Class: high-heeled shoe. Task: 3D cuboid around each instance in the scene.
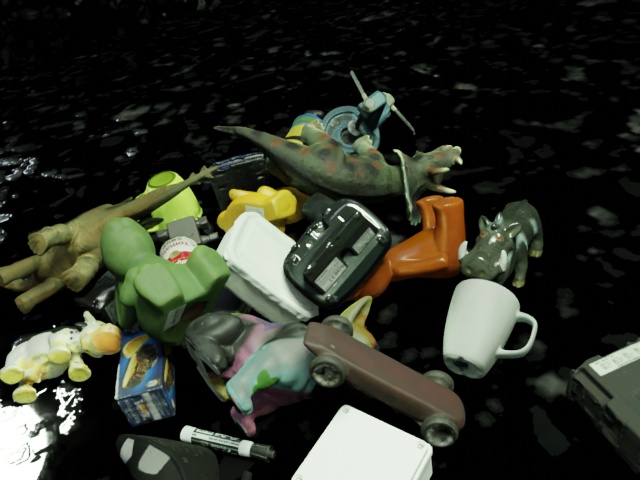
[{"bbox_3d":[-0.154,0.290,0.557,0.249,0.086,0.145,-3,65,40],"label":"high-heeled shoe"}]

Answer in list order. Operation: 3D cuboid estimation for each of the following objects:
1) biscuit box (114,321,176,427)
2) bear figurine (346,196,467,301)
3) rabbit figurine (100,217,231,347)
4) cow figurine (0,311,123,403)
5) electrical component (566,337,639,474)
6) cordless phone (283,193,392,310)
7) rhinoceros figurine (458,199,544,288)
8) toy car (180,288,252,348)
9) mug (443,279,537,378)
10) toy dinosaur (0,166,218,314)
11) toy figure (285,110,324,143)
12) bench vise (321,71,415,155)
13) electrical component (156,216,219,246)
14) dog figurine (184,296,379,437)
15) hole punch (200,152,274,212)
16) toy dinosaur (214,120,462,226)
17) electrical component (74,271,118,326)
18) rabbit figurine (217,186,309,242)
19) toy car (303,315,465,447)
[{"bbox_3d":[-0.237,0.151,0.742,0.059,0.062,0.203,-15,37,-6],"label":"biscuit box"},{"bbox_3d":[0.106,0.014,0.780,0.196,0.131,0.120,-9,7,-2],"label":"bear figurine"},{"bbox_3d":[-0.217,0.045,0.703,0.170,0.159,0.121,43,48,20],"label":"rabbit figurine"},{"bbox_3d":[-0.360,0.154,0.768,0.167,0.068,0.098,-23,31,-6],"label":"cow figurine"},{"bbox_3d":[0.346,0.173,0.554,0.115,0.058,0.134,-20,38,-8],"label":"electrical component"},{"bbox_3d":[-0.002,-0.001,0.760,0.146,0.088,0.184,-49,36,-4],"label":"cordless phone"},{"bbox_3d":[0.258,0.008,0.752,0.073,0.111,0.190,20,40,33],"label":"rhinoceros figurine"},{"bbox_3d":[-0.133,0.093,0.796,0.074,0.056,0.202,11,43,18],"label":"toy car"},{"bbox_3d":[0.202,0.117,0.659,0.110,0.080,0.107,17,56,25],"label":"mug"},{"bbox_3d":[-0.361,-0.001,0.861,0.472,0.105,0.198,-21,15,29],"label":"toy dinosaur"},{"bbox_3d":[-0.036,-0.210,1.146,0.089,0.082,0.180,-11,40,21],"label":"toy figure"},{"bbox_3d":[0.086,-0.227,1.042,0.224,0.240,0.129,-35,85,-13],"label":"bench vise"},{"bbox_3d":[-0.241,-0.009,0.973,0.102,0.045,0.078,-24,67,-11],"label":"electrical component"},{"bbox_3d":[-0.035,0.130,0.673,0.219,0.108,0.192,-28,53,-27],"label":"dog figurine"},{"bbox_3d":[-0.146,-0.106,1.018,0.142,0.115,0.092,-14,29,-3],"label":"hole punch"},{"bbox_3d":[0.033,-0.113,0.883,0.405,0.131,0.192,4,22,-17],"label":"toy dinosaur"},{"bbox_3d":[-0.312,0.084,0.841,0.048,0.074,0.119,14,48,30],"label":"electrical component"},{"bbox_3d":[-0.085,-0.041,0.935,0.163,0.121,0.173,2,24,33],"label":"rabbit figurine"},{"bbox_3d":[0.069,0.154,0.591,0.202,0.053,0.089,28,30,-6],"label":"toy car"}]
